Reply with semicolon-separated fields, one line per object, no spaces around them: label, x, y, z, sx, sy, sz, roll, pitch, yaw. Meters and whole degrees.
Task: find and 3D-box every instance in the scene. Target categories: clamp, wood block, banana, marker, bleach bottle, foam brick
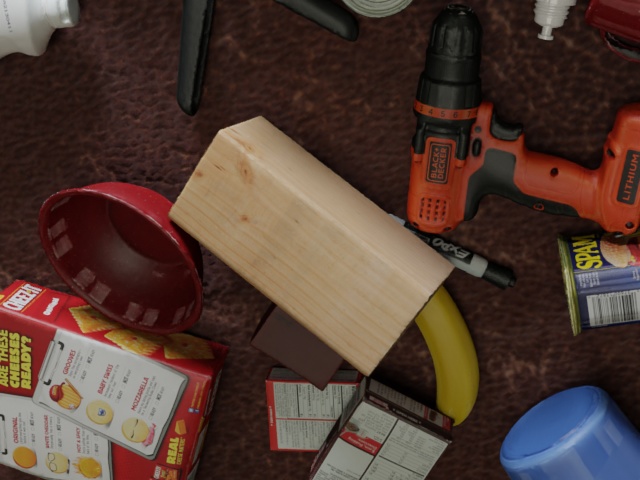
clamp;-0.071;-0.216;0.838;0.165;0.036;0.210;-15;107;16
wood block;-0.006;0.002;0.860;0.206;0.090;0.090;38;114;7
banana;0.096;0.086;0.921;0.070;0.037;0.198;-12;108;15
marker;0.109;0.011;0.899;0.121;0.020;0.020;25;114;1
bleach bottle;-0.321;-0.170;0.894;0.251;0.068;0.102;-5;110;11
foam brick;-0.013;0.083;0.934;0.078;0.051;0.053;34;111;-3

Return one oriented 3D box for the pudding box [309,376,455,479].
pudding box;0.053;0.187;0.937;0.090;0.039;0.114;27;117;-4

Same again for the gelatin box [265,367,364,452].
gelatin box;-0.003;0.155;0.972;0.089;0.030;0.073;0;110;9

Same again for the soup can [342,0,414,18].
soup can;0.048;-0.204;0.783;0.068;0.102;0.068;4;111;10

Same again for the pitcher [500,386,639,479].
pitcher;0.270;0.242;0.901;0.149;0.145;0.243;-39;98;-16

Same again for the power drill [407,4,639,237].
power drill;0.165;-0.083;0.833;0.188;0.057;0.184;10;116;11

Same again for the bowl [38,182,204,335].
bowl;-0.159;0.005;0.914;0.162;0.055;0.162;17;137;17

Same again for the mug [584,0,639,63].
mug;0.240;-0.175;0.771;0.081;0.093;0.117;21;150;8

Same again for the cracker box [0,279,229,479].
cracker box;-0.207;0.147;0.989;0.214;0.072;0.164;18;113;5

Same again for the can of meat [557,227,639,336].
can of meat;0.234;0.029;0.837;0.084;0.102;0.057;-8;110;12
